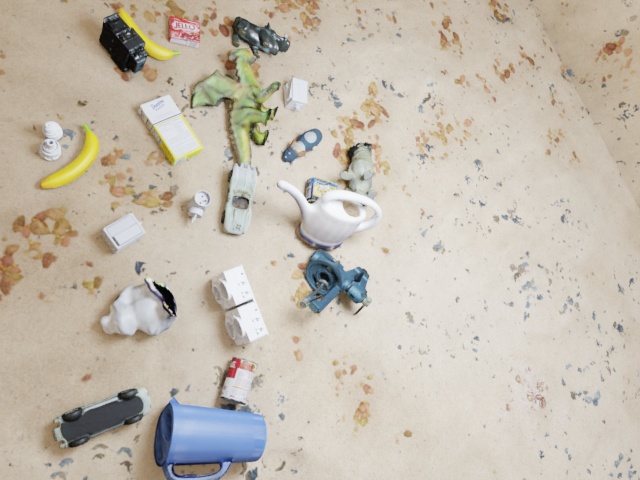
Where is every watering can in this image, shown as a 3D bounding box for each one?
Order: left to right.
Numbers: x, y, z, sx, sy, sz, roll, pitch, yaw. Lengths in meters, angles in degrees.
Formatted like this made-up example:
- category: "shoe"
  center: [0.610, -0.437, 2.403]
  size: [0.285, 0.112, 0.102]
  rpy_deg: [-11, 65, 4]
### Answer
- category: "watering can"
  center: [0.004, -0.073, 1.459]
  size: [0.346, 0.220, 0.106]
  rpy_deg: [12, 50, -25]

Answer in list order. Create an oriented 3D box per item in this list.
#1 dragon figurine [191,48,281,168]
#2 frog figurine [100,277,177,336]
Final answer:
- category: "dragon figurine"
  center: [-0.256, -0.378, 1.495]
  size: [0.242, 0.121, 0.414]
  rpy_deg: [21, 78, -3]
- category: "frog figurine"
  center: [-0.426, 0.174, 1.218]
  size: [0.159, 0.124, 0.136]
  rpy_deg: [-36, 105, 3]
